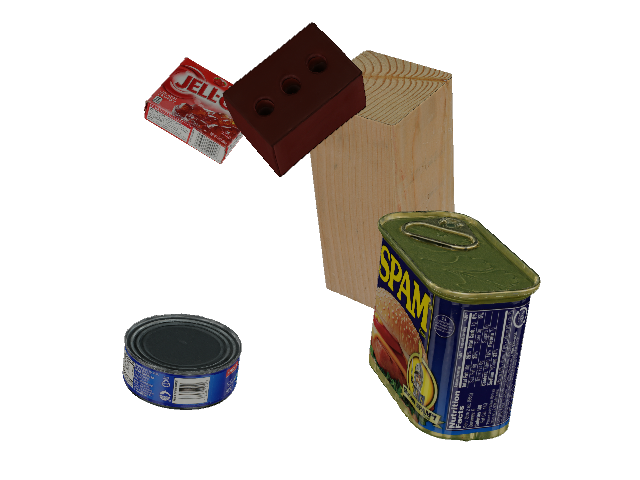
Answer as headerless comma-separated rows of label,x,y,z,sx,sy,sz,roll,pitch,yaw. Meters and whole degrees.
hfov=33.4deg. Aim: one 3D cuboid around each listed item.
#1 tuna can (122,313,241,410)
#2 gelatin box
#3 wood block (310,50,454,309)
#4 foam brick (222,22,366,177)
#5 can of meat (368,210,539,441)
tuna can,-0.102,0.089,0.785,0.086,0.034,0.086,7,23,-3
gelatin box,-0.111,-0.125,1.012,0.089,0.073,0.030,31,-37,3
wood block,0.056,-0.045,0.920,0.091,0.206,0.090,23,47,32
foam brick,-0.016,-0.091,0.697,0.078,0.053,0.051,-40,-17,-6
can of meat,0.063,0.042,0.547,0.057,0.084,0.102,-3,24,-17
